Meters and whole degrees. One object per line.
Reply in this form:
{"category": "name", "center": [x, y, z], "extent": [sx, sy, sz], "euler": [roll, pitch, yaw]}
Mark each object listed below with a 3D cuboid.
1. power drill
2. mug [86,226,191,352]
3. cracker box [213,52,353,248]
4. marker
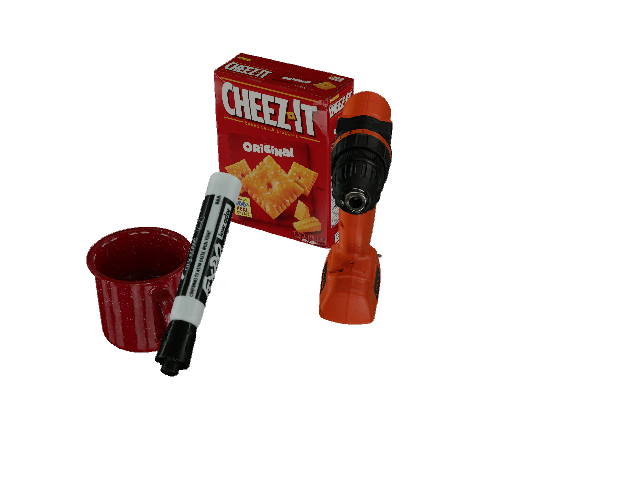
{"category": "power drill", "center": [0.033, -0.020, 0.959], "extent": [0.057, 0.188, 0.184], "euler": [8, 32, 4]}
{"category": "mug", "center": [-0.151, 0.051, 0.946], "extent": [0.093, 0.081, 0.117], "euler": [-19, 37, -27]}
{"category": "cracker box", "center": [-0.046, -0.109, 1.327], "extent": [0.164, 0.214, 0.072], "euler": [17, 37, 24]}
{"category": "marker", "center": [-0.067, 0.018, 0.592], "extent": [0.020, 0.121, 0.020], "euler": [11, -26, 5]}
